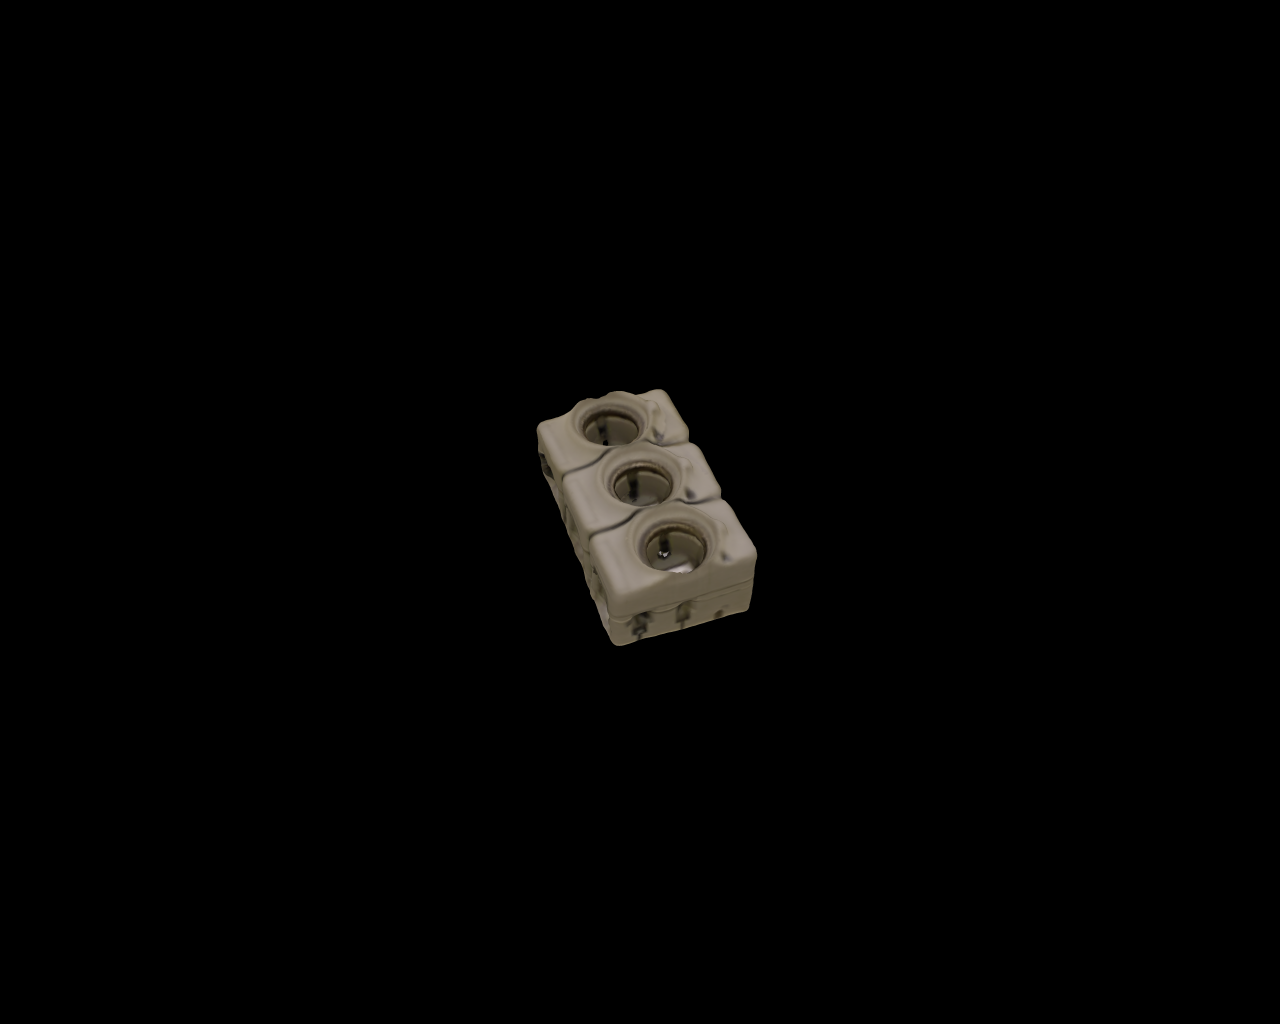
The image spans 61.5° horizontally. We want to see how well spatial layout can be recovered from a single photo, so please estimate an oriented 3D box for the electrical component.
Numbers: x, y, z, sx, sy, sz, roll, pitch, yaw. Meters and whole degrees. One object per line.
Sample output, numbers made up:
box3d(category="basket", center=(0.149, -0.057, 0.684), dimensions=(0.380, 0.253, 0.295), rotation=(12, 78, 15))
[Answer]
box3d(category="electrical component", center=(0.001, -0.003, 0.650), dimensions=(0.089, 0.150, 0.061), rotation=(-16, -39, -13))
